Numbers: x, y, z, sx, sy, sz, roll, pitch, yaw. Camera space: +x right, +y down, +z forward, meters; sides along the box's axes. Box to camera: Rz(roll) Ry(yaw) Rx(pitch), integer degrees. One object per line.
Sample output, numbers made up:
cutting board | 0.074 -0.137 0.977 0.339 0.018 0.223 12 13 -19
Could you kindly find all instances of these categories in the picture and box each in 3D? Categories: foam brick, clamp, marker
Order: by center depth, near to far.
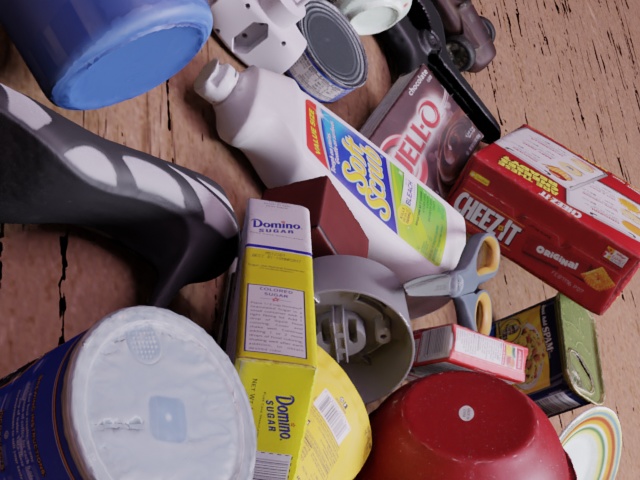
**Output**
marker | -0.056 0.041 0.714 0.020 0.020 0.121 35 43 -32
foam brick | -0.005 0.001 0.759 0.078 0.053 0.051 56 32 -42
clamp | 0.093 -0.180 1.032 0.164 0.036 0.210 -18 83 -53

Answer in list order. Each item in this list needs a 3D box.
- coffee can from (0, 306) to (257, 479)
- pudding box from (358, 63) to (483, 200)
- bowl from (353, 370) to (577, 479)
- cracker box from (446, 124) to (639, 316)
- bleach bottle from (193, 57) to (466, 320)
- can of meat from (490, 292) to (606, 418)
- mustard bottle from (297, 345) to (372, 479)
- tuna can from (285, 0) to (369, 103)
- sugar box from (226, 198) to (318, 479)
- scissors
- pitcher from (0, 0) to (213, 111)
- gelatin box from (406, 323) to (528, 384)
coffee can | -0.114 0.102 0.496 0.102 0.141 0.103 30 46 -37
pudding box | 0.082 -0.082 0.926 0.090 0.039 0.113 47 56 -21
bowl | 0.098 0.138 0.725 0.162 0.162 0.055 -53 152 -52
cracker box | 0.218 -0.026 0.974 0.164 0.072 0.213 33 24 12
bleach bottle | 0.006 -0.045 0.814 0.250 0.068 0.102 37 45 -26
can of meat | 0.191 0.105 0.923 0.057 0.084 0.102 32 45 -35
mustard bottle | -0.036 0.145 0.635 0.096 0.058 0.191 61 34 -13
tuna can | 0.001 -0.160 0.907 0.086 0.034 0.086 29 47 -37
sugar box | -0.029 0.056 0.596 0.048 0.093 0.176 9 28 -4
scissors | 0.099 0.049 0.788 0.201 0.016 0.096 -31 121 -60
pitcher | -0.154 -0.207 0.634 0.243 0.149 0.144 61 16 7
gelatin box | 0.099 0.090 0.803 0.073 0.089 0.030 20 68 -28
